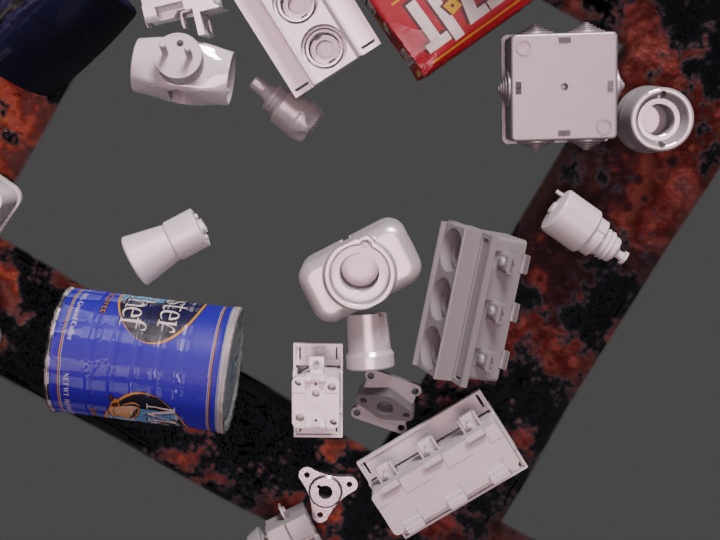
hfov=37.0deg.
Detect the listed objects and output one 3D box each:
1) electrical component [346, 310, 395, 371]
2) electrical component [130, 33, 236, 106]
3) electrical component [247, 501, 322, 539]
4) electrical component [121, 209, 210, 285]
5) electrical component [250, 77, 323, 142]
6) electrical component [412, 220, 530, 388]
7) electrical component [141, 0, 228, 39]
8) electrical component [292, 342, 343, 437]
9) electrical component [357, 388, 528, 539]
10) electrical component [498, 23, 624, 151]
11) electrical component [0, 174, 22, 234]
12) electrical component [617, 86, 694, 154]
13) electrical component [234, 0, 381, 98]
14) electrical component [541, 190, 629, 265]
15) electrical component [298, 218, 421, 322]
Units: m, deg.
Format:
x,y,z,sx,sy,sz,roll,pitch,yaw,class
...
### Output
x,y,z,sx,sy,sz,roll,pitch,yaw,class
0.007,0.058,0.894,0.040,0.040,0.046,-4,93,1,electrical component
-0.141,-0.162,0.846,0.077,0.079,0.043,8,81,-1,electrical component
-0.063,0.234,0.916,0.055,0.048,0.066,-26,97,-4,electrical component
-0.157,-0.022,0.885,0.065,0.044,0.044,-28,97,-1,electrical component
-0.062,-0.134,0.871,0.061,0.035,0.035,38,97,-2,electrical component
0.091,0.027,0.875,0.063,0.079,0.121,8,98,-23,electrical component
-0.144,-0.223,0.856,0.064,0.042,0.081,-12,97,6,electrical component
-0.035,0.102,0.889,0.042,0.064,0.081,0,98,2,electrical component
0.069,0.166,0.896,0.121,0.063,0.078,-32,96,5,electrical component
0.160,-0.146,0.860,0.100,0.048,0.099,-1,98,1,electrical component
-0.343,-0.062,0.872,0.113,0.057,0.078,36,97,-4,electrical component
0.237,-0.121,0.863,0.055,0.047,0.055,0,98,1,electrical component
-0.049,-0.208,0.846,0.079,0.063,0.121,-32,96,5,electrical component
0.185,-0.031,0.879,0.078,0.040,0.040,35,97,-5,electrical component
0.000,0.000,0.876,0.095,0.059,0.053,-27,97,4,electrical component
